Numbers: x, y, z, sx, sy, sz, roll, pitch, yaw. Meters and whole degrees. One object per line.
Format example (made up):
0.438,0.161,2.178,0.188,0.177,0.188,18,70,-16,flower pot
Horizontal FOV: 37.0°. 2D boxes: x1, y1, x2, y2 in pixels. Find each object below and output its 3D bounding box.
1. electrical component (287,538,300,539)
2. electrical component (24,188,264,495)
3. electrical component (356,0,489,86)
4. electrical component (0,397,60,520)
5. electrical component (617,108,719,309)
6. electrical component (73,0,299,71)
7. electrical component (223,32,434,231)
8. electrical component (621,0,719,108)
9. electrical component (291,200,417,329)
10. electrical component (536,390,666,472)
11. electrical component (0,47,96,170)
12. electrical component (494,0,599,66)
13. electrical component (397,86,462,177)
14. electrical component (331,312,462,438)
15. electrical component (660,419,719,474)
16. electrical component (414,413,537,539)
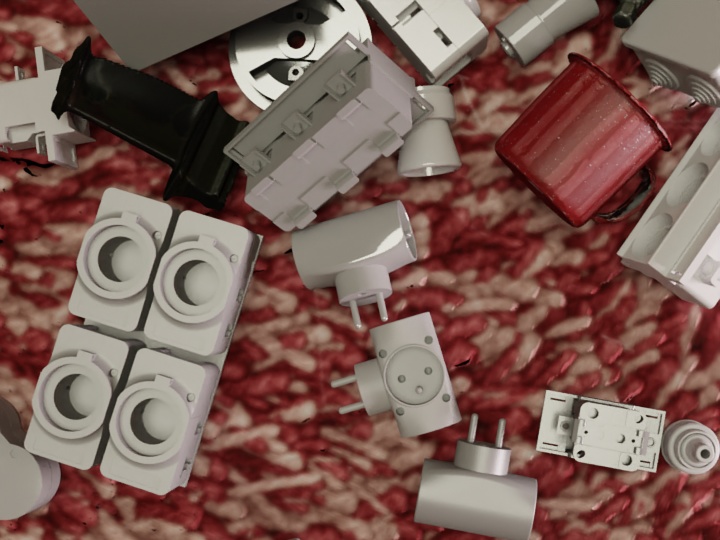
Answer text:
-0.073,0.226,0.732,0.077,0.047,0.065,-14,86,4,electrical component
-0.148,0.048,0.740,0.105,0.060,0.186,17,88,5,electrical component
0.045,-0.179,0.744,0.056,0.050,0.089,-40,85,1,electrical component
-0.272,0.113,0.739,0.052,0.074,0.138,-43,85,1,electrical component
0.237,-0.040,0.714,0.063,0.079,0.121,35,90,-17,electrical component
-0.112,-0.205,0.709,0.150,0.061,0.089,-15,129,30,electrical component
-0.022,-0.085,0.708,0.079,0.063,0.121,37,120,-27,electrical component
0.238,-0.158,0.708,0.099,0.100,0.048,-48,129,0,electrical component
0.000,0.000,0.732,0.077,0.044,0.079,-16,73,11,electrical component
0.161,0.107,0.713,0.081,0.064,0.042,9,87,5,electrical component
-0.228,-0.112,0.765,0.064,0.042,0.081,-9,86,7,electrical component
0.126,-0.173,0.743,0.065,0.044,0.044,-39,85,6,electrical component
0.045,-0.095,0.742,0.045,0.045,0.055,-7,86,4,electrical component
0.020,0.076,0.734,0.079,0.044,0.077,-17,86,3,electrical component
0.220,0.118,0.709,0.035,0.061,0.035,0,87,4,electrical component
0.081,0.137,0.726,0.077,0.044,0.079,10,87,5,electrical component
